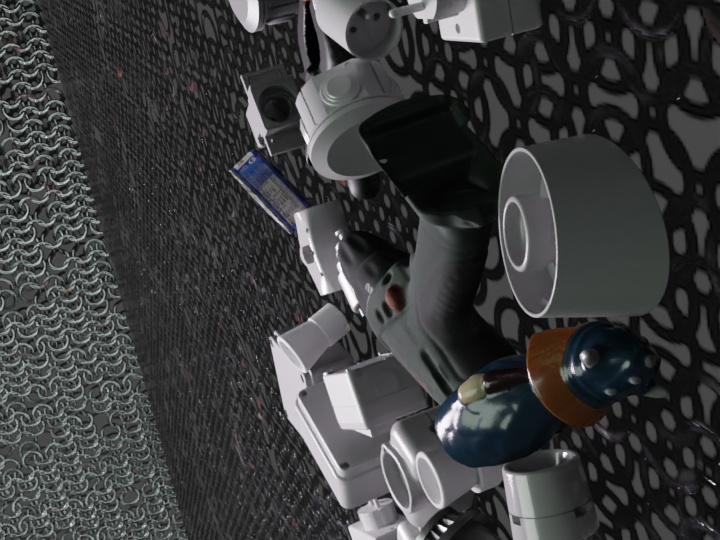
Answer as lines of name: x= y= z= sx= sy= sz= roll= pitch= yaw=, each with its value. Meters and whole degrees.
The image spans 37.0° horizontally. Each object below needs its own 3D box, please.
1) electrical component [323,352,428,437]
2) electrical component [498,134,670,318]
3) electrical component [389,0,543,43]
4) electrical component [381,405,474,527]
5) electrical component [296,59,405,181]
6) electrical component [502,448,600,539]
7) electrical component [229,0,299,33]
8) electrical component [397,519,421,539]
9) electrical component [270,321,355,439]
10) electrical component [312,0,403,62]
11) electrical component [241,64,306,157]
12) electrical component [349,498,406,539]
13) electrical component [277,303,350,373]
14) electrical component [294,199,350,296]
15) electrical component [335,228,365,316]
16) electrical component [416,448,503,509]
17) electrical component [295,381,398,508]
electrical component: x=0.012 y=0.108 z=0.941 sx=0.096 sy=0.062 sz=0.061 roll=156 pitch=96 yaw=-72
electrical component: x=0.112 y=-0.021 z=0.566 sx=0.099 sy=0.064 sz=0.099 roll=174 pitch=90 yaw=-80
electrical component: x=0.048 y=-0.152 z=0.566 sx=0.047 sy=0.077 sz=0.065 roll=-150 pitch=45 yaw=-64
electrical component: x=0.055 y=0.160 z=0.870 sx=0.053 sy=0.059 sz=0.095 roll=-126 pitch=25 yaw=-42
electrical component: x=-0.003 y=-0.105 z=0.756 sx=0.080 sy=0.080 sz=0.051 roll=101 pitch=151 yaw=-56
electrical component: x=0.119 y=0.143 z=0.681 sx=0.055 sy=0.055 sz=0.047 roll=177 pitch=79 yaw=-71
electrical component: x=-0.080 y=-0.241 z=0.891 sx=0.080 sy=0.051 sz=0.080 roll=162 pitch=90 yaw=-72
electrical component: x=0.068 y=0.243 z=0.918 sx=0.057 sy=0.058 sz=0.078 roll=-123 pitch=24 yaw=-46
electrical component: x=-0.043 y=0.123 z=1.121 sx=0.109 sy=0.056 sz=0.108 roll=-141 pitch=37 yaw=-58
electrical component: x=-0.007 y=-0.180 z=0.752 sx=0.081 sy=0.043 sz=0.043 roll=-131 pitch=29 yaw=-50
electrical component: x=-0.078 y=-0.143 z=0.994 sx=0.064 sy=0.042 sz=0.081 roll=130 pitch=120 yaw=-73
electrical component: x=0.021 y=0.252 z=1.073 sx=0.075 sy=0.047 sz=0.083 roll=71 pitch=161 yaw=-2
electrical component: x=-0.042 y=0.063 z=1.046 sx=0.044 sy=0.065 sz=0.044 roll=46 pitch=163 yaw=19
electrical component: x=-0.032 y=-0.019 z=0.976 sx=0.079 sy=0.043 sz=0.077 roll=165 pitch=86 yaw=-72
electrical component: x=0.000 y=0.000 z=0.906 sx=0.040 sy=0.040 sz=0.078 roll=110 pitch=138 yaw=-62
electrical component: x=0.076 y=0.148 z=0.805 sx=0.045 sy=0.055 sz=0.045 roll=162 pitch=90 yaw=-72
electrical component: x=-0.006 y=0.156 z=1.013 sx=0.113 sy=0.078 sz=0.057 roll=55 pitch=158 yaw=42
